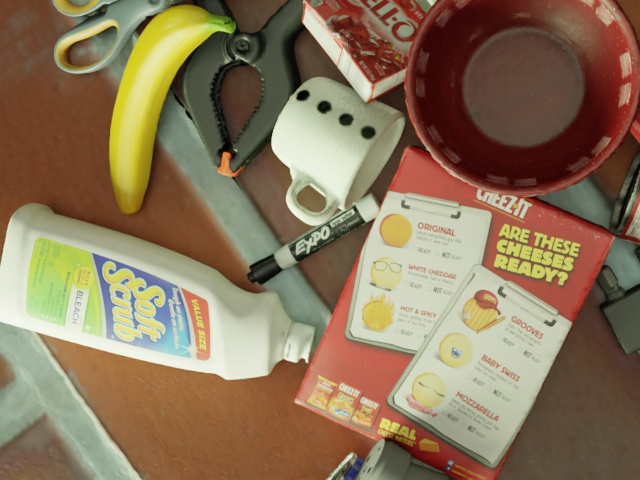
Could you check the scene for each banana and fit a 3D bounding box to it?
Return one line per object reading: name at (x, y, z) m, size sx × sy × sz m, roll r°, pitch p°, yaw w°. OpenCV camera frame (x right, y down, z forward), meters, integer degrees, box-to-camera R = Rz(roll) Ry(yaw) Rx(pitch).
banana at (-0.130, -0.110, 0.828) m, size 0.070 × 0.037 × 0.198 m, roll 58°, pitch 132°, yaw 33°

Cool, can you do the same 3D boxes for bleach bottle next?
bleach bottle at (-0.126, 0.047, 0.851) m, size 0.251 × 0.068 × 0.102 m, roll 13°, pitch 99°, yaw 6°

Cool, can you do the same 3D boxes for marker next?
marker at (-0.006, 0.001, 0.848) m, size 0.121 × 0.020 × 0.020 m, roll -31°, pitch 89°, yaw 10°

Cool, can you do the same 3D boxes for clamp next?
clamp at (-0.047, -0.154, 0.834) m, size 0.164 × 0.036 × 0.210 m, roll 3°, pitch 91°, yaw 10°

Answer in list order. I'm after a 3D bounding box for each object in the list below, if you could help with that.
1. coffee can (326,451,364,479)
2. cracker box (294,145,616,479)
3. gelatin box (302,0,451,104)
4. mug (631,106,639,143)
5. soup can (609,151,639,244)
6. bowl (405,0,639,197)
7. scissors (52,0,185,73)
coffee can at (0.048, 0.246, 0.817) m, size 0.140 × 0.102 × 0.103 m, roll 39°, pitch 99°, yaw 5°
cracker box at (0.099, 0.057, 0.806) m, size 0.164 × 0.072 × 0.214 m, roll 24°, pitch 99°, yaw 4°
gelatin box at (0.040, -0.155, 0.789) m, size 0.073 × 0.030 × 0.089 m, roll -30°, pitch 72°, yaw -18°
mug at (0.267, -0.094, 0.731) m, size 0.117 × 0.081 × 0.093 m, roll -27°, pitch 131°, yaw 6°
soup can at (0.271, -0.018, 0.777) m, size 0.102 × 0.068 × 0.068 m, roll 19°, pitch 97°, yaw 7°
bowl at (0.143, -0.111, 0.754) m, size 0.162 × 0.055 × 0.162 m, roll 0°, pitch 92°, yaw 12°
scissors at (-0.138, -0.202, 0.833) m, size 0.202 × 0.016 × 0.096 m, roll -29°, pitch 82°, yaw 25°
